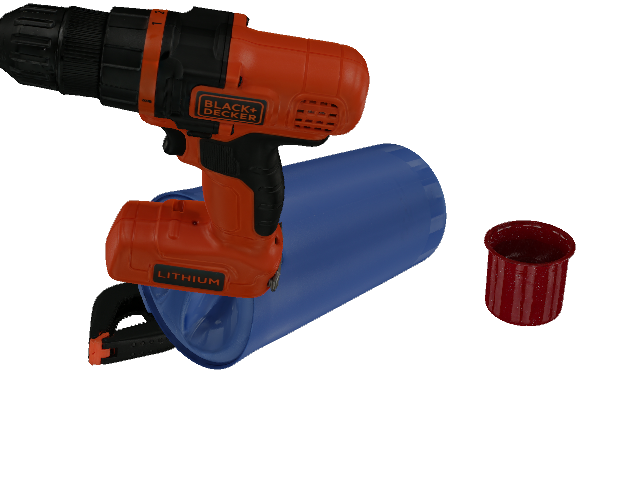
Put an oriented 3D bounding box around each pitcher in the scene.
[{"bbox_3d":[-0.021,0.001,0.848,0.242,0.145,0.149,-21,44,-42],"label":"pitcher"}]

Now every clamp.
[{"bbox_3d":[-0.158,0.053,1.025,0.165,0.036,0.209,26,35,26],"label":"clamp"}]

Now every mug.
[{"bbox_3d":[0.214,0.030,1.130,0.093,0.081,0.117,-5,31,-7],"label":"mug"}]

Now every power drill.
[{"bbox_3d":[-0.079,-0.045,0.577,0.184,0.057,0.188,9,-36,-5],"label":"power drill"}]
